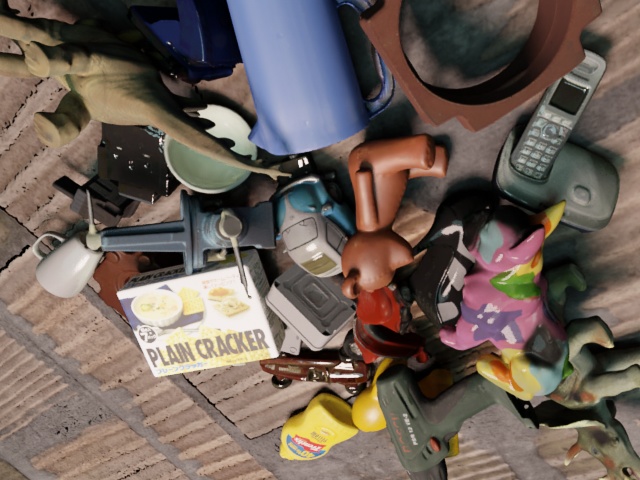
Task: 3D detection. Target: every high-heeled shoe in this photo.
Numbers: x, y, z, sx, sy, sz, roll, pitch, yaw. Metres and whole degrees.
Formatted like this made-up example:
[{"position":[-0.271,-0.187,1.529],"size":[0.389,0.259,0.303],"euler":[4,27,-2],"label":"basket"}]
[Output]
[{"position":[0.201,0.042,0.768],"size":[0.145,0.086,0.248],"euler":[-34,134,-4],"label":"high-heeled shoe"}]

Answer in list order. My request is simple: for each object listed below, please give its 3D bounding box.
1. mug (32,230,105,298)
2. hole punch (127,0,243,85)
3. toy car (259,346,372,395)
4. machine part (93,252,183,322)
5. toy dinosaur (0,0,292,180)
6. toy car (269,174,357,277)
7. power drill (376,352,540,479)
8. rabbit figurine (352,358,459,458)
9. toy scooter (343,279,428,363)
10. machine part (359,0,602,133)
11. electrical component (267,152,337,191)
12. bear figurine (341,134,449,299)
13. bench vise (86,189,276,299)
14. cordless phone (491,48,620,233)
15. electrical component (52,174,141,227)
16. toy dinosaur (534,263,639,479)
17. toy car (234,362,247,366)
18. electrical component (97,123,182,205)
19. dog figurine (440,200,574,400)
[{"position":[-0.422,0.026,0.907],"size":[0.107,0.081,0.109],"euler":[-40,99,20],"label":"mug"},{"position":[-0.138,-0.252,0.625],"size":[0.092,0.142,0.115],"euler":[-38,94,27],"label":"hole punch"},{"position":[-0.012,0.223,0.929],"size":[0.202,0.053,0.089],"euler":[0,124,14],"label":"toy car"},{"position":[-0.295,0.075,0.911],"size":[0.180,0.056,0.179],"euler":[7,124,11],"label":"machine part"},{"position":[-0.245,-0.188,0.629],"size":[0.472,0.198,0.105],"euler":[40,130,18],"label":"toy dinosaur"},{"position":[-0.002,-0.002,0.742],"size":[0.109,0.103,0.161],"euler":[-24,123,31],"label":"toy car"},{"position":[0.200,0.266,0.770],"size":[0.207,0.086,0.232],"euler":[-30,89,24],"label":"power drill"},{"position":[0.133,0.270,0.874],"size":[0.173,0.122,0.162],"euler":[-7,113,16],"label":"rabbit figurine"},{"position":[0.103,0.125,0.811],"size":[0.135,0.075,0.183],"euler":[17,127,25],"label":"toy scooter"},{"position":[0.158,-0.232,0.553],"size":[0.201,0.087,0.201],"euler":[-34,112,14],"label":"machine part"},{"position":[-0.025,-0.093,0.753],"size":[0.094,0.021,0.063],"euler":[-11,117,22],"label":"electrical component"},{"position":[0.089,-0.025,0.674],"size":[0.132,0.120,0.195],"euler":[-2,86,26],"label":"bear figurine"},{"position":[-0.185,-0.007,0.718],"size":[0.241,0.224,0.128],"euler":[-4,102,-16],"label":"bench vise"},{"position":[0.298,-0.114,0.623],"size":[0.147,0.089,0.184],"euler":[23,113,1],"label":"cordless phone"},{"position":[-0.344,-0.070,0.825],"size":[0.119,0.075,0.047],"euler":[38,122,-5],"label":"electrical component"},{"position":[0.335,0.164,0.766],"size":[0.192,0.131,0.404],"euler":[-36,100,30],"label":"toy dinosaur"},{"position":[-0.160,0.133,0.912],"size":[0.074,0.056,0.201],"euler":[-6,120,12],"label":"toy car"},{"position":[-0.258,-0.121,0.779],"size":[0.115,0.058,0.134],"euler":[16,123,7],"label":"electrical component"},{"position":[0.238,0.061,0.624],"size":[0.192,0.108,0.219],"euler":[38,137,22],"label":"dog figurine"}]
